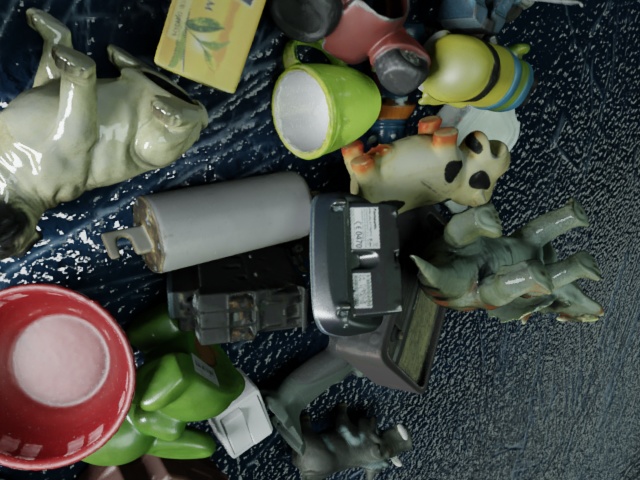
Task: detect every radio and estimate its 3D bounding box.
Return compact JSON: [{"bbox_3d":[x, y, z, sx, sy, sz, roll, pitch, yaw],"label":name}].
[{"bbox_3d":[0.108,0.068,0.700,0.131,0.073,0.229,42,58,-43],"label":"radio"}]

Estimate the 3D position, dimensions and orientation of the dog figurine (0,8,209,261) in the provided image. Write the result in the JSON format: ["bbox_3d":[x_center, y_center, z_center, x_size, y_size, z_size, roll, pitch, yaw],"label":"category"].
[{"bbox_3d":[-0.198,-0.059,0.443,0.172,0.121,0.190,21,111,-39],"label":"dog figurine"}]

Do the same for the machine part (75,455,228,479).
[{"bbox_3d":[-0.208,0.344,0.625,0.201,0.087,0.200,-48,133,-8],"label":"machine part"}]

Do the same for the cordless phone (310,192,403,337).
[{"bbox_3d":[0.024,0.035,0.597,0.089,0.184,0.146,0,78,-8],"label":"cordless phone"}]

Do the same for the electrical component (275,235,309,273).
[{"bbox_3d":[-0.002,-0.003,0.649,0.102,0.045,0.078,2,111,-39],"label":"electrical component"}]

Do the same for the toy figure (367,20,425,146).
[{"bbox_3d":[0.088,-0.175,0.630,0.058,0.064,0.154,-57,156,-60],"label":"toy figure"}]

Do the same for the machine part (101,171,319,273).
[{"bbox_3d":[-0.094,-0.022,0.545,0.243,0.079,0.079,-15,119,-32],"label":"machine part"}]

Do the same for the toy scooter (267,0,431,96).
[{"bbox_3d":[0.037,-0.233,0.531,0.184,0.075,0.135,26,58,-20],"label":"toy scooter"}]

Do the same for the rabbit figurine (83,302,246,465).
[{"bbox_3d":[-0.177,0.171,0.570,0.170,0.121,0.159,-37,138,5],"label":"rabbit figurine"}]

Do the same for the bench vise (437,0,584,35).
[{"bbox_3d":[0.173,-0.348,0.557,0.223,0.129,0.240,13,100,-21],"label":"bench vise"}]

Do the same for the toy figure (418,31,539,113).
[{"bbox_3d":[0.185,-0.187,0.606,0.180,0.089,0.082,0,96,-38],"label":"toy figure"}]

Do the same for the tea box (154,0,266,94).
[{"bbox_3d":[-0.079,-0.212,0.441,0.068,0.098,0.169,16,102,-20],"label":"tea box"}]

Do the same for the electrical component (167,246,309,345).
[{"bbox_3d":[-0.087,0.051,0.548,0.134,0.115,0.058,-4,112,-16],"label":"electrical component"}]

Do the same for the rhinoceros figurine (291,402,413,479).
[{"bbox_3d":[0.049,0.301,0.794,0.190,0.112,0.073,0,108,-30],"label":"rhinoceros figurine"}]

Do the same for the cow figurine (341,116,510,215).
[{"bbox_3d":[0.130,-0.073,0.624,0.195,0.086,0.127,-17,125,-7],"label":"cow figurine"}]

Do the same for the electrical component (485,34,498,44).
[{"bbox_3d":[0.236,-0.234,0.744,0.063,0.021,0.093,-46,133,-11],"label":"electrical component"}]

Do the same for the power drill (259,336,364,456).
[{"bbox_3d":[0.023,0.193,0.742,0.207,0.086,0.231,-36,128,-15],"label":"power drill"}]

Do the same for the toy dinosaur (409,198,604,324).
[{"bbox_3d":[0.200,0.038,0.648,0.405,0.131,0.192,4,150,-33],"label":"toy dinosaur"}]

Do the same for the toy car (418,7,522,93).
[{"bbox_3d":[0.186,-0.267,0.669,0.202,0.053,0.089,-50,135,-10],"label":"toy car"}]
